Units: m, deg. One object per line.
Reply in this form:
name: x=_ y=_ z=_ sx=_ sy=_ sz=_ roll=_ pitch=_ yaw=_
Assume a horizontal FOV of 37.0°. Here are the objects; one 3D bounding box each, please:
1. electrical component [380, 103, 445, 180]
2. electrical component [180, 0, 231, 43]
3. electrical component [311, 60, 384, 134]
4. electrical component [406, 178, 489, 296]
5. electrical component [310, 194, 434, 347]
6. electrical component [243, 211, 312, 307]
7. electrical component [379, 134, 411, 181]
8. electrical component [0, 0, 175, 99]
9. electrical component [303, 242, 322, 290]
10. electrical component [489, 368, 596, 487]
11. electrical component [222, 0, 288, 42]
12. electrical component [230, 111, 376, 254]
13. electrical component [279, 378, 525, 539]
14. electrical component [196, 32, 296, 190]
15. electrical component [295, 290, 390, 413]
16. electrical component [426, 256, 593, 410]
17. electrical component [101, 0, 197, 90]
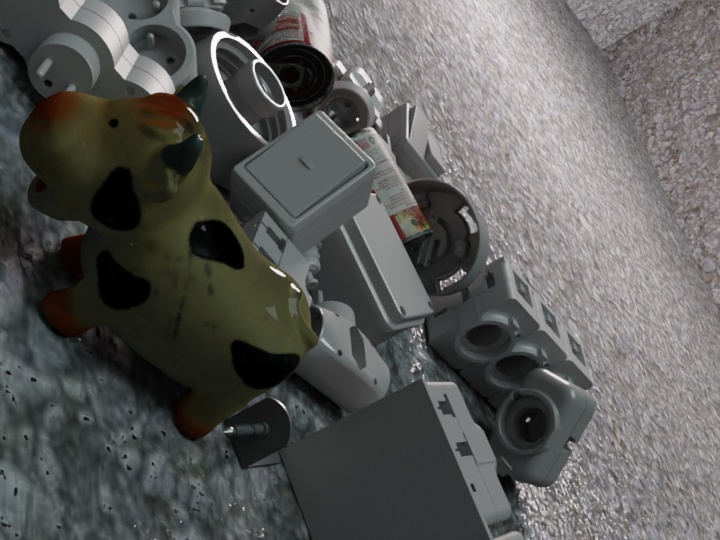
electrical component: x=0.045 y=-0.118 z=1.061 sx=0.061 sy=0.061 sz=0.096 roll=49 pitch=25 yaw=-26
electrical component: x=-0.125 y=-0.195 z=0.781 sx=0.058 sy=0.078 sz=0.057 roll=-4 pitch=83 yaw=-21
electrical component: x=-0.013 y=-0.148 z=0.979 sx=0.078 sy=0.058 sz=0.057 roll=54 pitch=20 yaw=-15
electrical component: x=0.063 y=-0.025 z=0.939 sx=0.099 sy=0.099 sz=0.064 roll=67 pitch=17 yaw=16
electrical component: x=0.000 y=0.000 z=0.823 sx=0.113 sy=0.057 sz=0.078 roll=64 pitch=22 yaw=9
electrical component: x=-0.068 y=0.014 z=0.667 sx=0.055 sy=0.050 sz=0.089 roll=51 pitch=24 yaw=-20
electrical component: x=0.019 y=-0.081 z=0.986 sx=0.064 sy=0.042 sz=0.081 roll=47 pitch=26 yaw=-39
electrical component: x=-0.166 y=-0.119 z=0.616 sx=0.138 sy=0.052 sz=0.073 roll=49 pitch=24 yaw=-25
electrical component: x=-0.047 y=-0.022 z=0.771 sx=0.040 sy=0.040 sz=0.078 roll=23 pitch=42 yaw=-56
electrical component: x=0.156 y=0.137 z=0.937 sx=0.054 sy=0.095 sz=0.059 roll=30 pitch=2 yaw=37
electrical component: x=-0.091 y=-0.203 z=0.849 sx=0.079 sy=0.077 sz=0.043 roll=0 pitch=63 yaw=-65
electrical component: x=-0.044 y=-0.054 z=0.729 sx=0.061 sy=0.096 sz=0.061 roll=46 pitch=-24 yaw=16
electrical component: x=0.041 y=0.171 z=0.636 sx=0.060 sy=0.105 sz=0.186 roll=12 pitch=52 yaw=-62
electrical component: x=-0.088 y=-0.118 z=0.768 sx=0.108 sy=0.060 sz=0.108 roll=47 pitch=27 yaw=-33
electrical component: x=-0.020 y=0.048 z=0.737 sx=0.077 sy=0.043 sz=0.079 roll=42 pitch=28 yaw=-38
electrical component: x=0.138 y=0.071 z=0.990 sx=0.150 sy=0.089 sz=0.061 roll=44 pitch=27 yaw=-35
electrical component: x=-0.146 y=-0.164 z=0.719 sx=0.073 sy=0.052 sz=0.138 roll=111 pitch=-37 yaw=-70
